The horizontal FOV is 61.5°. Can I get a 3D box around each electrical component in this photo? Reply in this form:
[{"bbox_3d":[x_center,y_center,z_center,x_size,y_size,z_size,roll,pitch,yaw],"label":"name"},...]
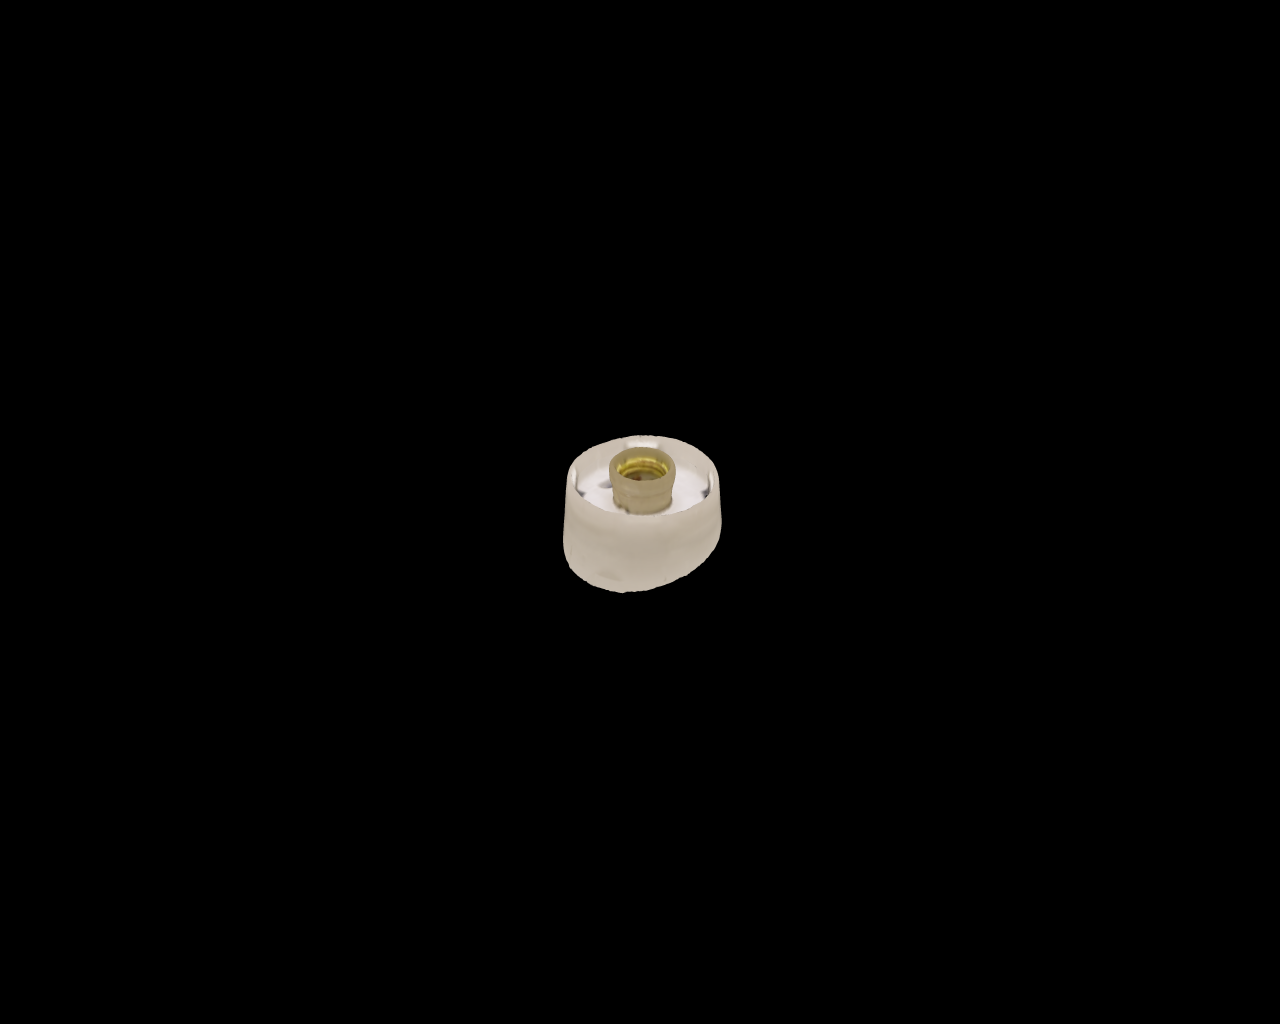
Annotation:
[{"bbox_3d":[0.001,-0.003,0.650,0.099,0.064,0.099,0,35,0],"label":"electrical component"}]
